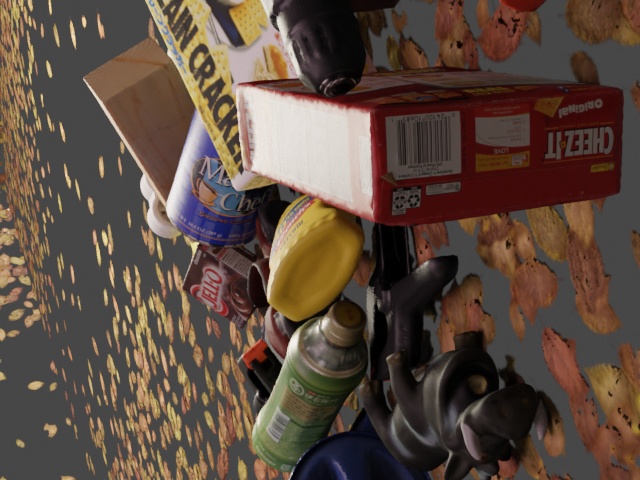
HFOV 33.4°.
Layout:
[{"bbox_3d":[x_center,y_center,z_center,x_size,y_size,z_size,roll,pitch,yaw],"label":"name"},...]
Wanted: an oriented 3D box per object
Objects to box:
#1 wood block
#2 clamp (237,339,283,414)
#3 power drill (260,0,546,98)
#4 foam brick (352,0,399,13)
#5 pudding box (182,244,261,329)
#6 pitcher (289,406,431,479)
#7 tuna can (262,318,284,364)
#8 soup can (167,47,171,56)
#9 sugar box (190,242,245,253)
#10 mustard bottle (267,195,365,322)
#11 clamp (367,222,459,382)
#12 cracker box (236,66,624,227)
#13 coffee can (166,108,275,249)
[{"bbox_3d":[-0.168,-0.111,1.205,0.091,0.090,0.206,48,168,54],"label":"wood block"},{"bbox_3d":[-0.037,0.167,1.097,0.120,0.039,0.171,31,158,26],"label":"clamp"},{"bbox_3d":[0.047,-0.170,0.632,0.057,0.187,0.184,122,135,-57],"label":"power drill"},{"bbox_3d":[0.025,-0.208,0.814,0.053,0.078,0.051,129,126,-62],"label":"foam brick"},{"bbox_3d":[-0.108,0.046,1.243,0.090,0.039,0.114,33,145,3],"label":"pudding box"},{"bbox_3d":[0.016,0.268,1.003,0.145,0.149,0.243,55,154,17],"label":"pitcher"},{"bbox_3d":[-0.033,0.120,1.158,0.086,0.033,0.086,170,90,-68],"label":"tuna can"},{"bbox_3d":[-0.127,-0.196,1.207,0.102,0.068,0.068,-131,38,-53],"label":"soup can"},{"bbox_3d":[-0.142,-0.029,1.346,0.093,0.048,0.176,113,140,-53],"label":"sugar box"},{"bbox_3d":[-0.007,0.001,0.956,0.096,0.058,0.191,-53,11,11],"label":"mustard bottle"},{"bbox_3d":[0.063,0.033,0.881,0.210,0.036,0.164,98,162,-45],"label":"clamp"},{"bbox_3d":[0.059,-0.067,0.678,0.214,0.164,0.072,-154,59,-64],"label":"cracker box"},{"bbox_3d":[-0.093,-0.077,1.095,0.103,0.102,0.140,61,141,40],"label":"coffee can"}]
